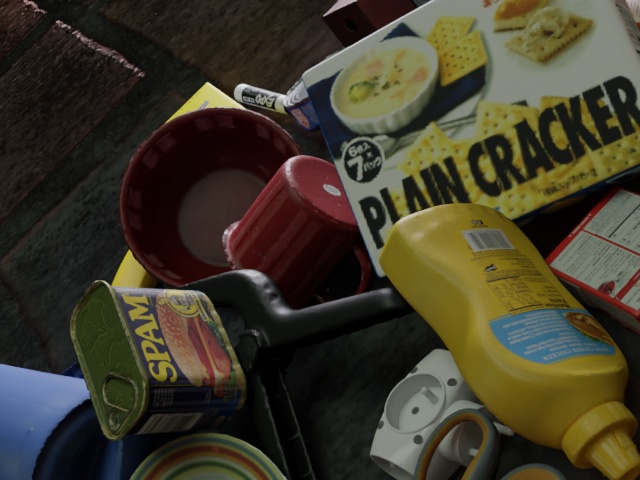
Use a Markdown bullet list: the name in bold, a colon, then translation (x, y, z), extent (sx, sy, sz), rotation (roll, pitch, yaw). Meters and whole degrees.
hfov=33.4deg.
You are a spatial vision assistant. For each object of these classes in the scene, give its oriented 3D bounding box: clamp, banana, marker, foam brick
- **clamp**: translation (-0.030, 0.070, 0.715), extent (0.210, 0.036, 0.165), rotation (37, 106, 42)
- **banana**: translation (-0.154, 0.041, 0.950), extent (0.070, 0.037, 0.197), rotation (-7, 47, 17)
- **marker**: translation (-0.046, -0.135, 1.039), extent (0.020, 0.020, 0.121), rotation (-51, 36, -11)
- **foam brick**: translation (0.052, -0.179, 0.901), extent (0.051, 0.078, 0.053), rotation (-51, 21, -27)

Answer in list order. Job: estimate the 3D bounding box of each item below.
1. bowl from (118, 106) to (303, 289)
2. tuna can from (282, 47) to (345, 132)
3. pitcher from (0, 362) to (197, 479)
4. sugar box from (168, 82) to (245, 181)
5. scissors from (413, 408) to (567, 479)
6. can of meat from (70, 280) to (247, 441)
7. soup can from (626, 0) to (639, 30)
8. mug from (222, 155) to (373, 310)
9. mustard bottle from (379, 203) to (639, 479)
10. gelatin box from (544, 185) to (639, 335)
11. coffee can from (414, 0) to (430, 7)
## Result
- **bowl**: translation (-0.083, -0.027, 0.891), extent (0.162, 0.055, 0.162), rotation (-2, 74, 6)
- **tuna can**: translation (0.010, -0.135, 0.952), extent (0.086, 0.033, 0.086), rotation (-36, 20, 14)
- **pitcher**: translation (-0.199, 0.152, 0.802), extent (0.243, 0.148, 0.145), rotation (4, 98, 50)
- **sugar box**: translation (-0.095, -0.084, 1.010), extent (0.093, 0.048, 0.176), rotation (-46, 34, -4)
- **scissors**: translation (0.073, 0.193, 0.572), extent (0.096, 0.016, 0.201), rotation (12, 77, 22)
- **can of meat**: translation (-0.106, 0.078, 0.701), extent (0.058, 0.083, 0.102), rotation (-50, 52, 32)
- **soup can**: translation (0.239, -0.141, 0.720), extent (0.102, 0.068, 0.068), rotation (0, 53, 44)
- **mug**: translation (-0.005, 0.001, 0.781), extent (0.117, 0.093, 0.082), rotation (51, 122, 22)
- **mustard bottle**: translation (0.117, 0.058, 0.605), extent (0.192, 0.096, 0.058), rotation (56, 134, 39)
- **gelatin box**: translation (0.189, 0.012, 0.641), extent (0.073, 0.030, 0.089), rotation (-46, 34, -7)
- **coffee can**: translation (0.080, -0.260, 0.972), extent (0.103, 0.102, 0.140), rotation (-15, 43, 34)
